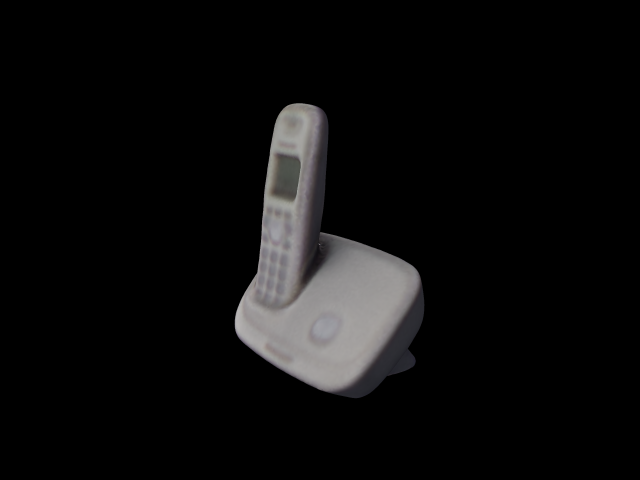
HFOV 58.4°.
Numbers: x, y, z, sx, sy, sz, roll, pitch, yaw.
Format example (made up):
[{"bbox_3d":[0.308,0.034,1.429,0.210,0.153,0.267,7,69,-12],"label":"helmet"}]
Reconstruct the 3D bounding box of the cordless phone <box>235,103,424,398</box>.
[{"bbox_3d":[0.004,0.001,0.400,0.094,0.185,0.147,-14,22,-40],"label":"cordless phone"}]
